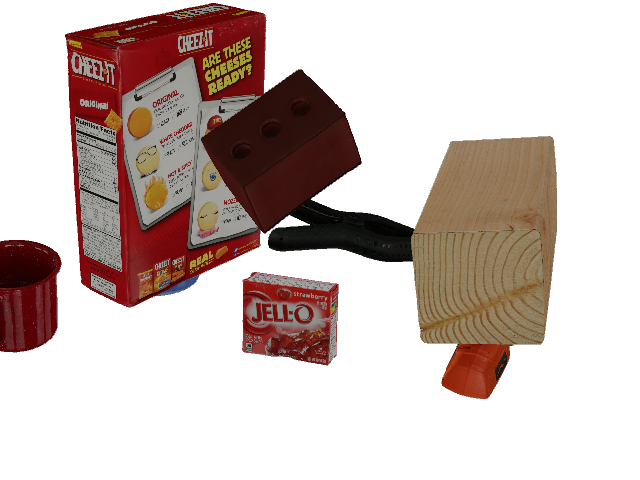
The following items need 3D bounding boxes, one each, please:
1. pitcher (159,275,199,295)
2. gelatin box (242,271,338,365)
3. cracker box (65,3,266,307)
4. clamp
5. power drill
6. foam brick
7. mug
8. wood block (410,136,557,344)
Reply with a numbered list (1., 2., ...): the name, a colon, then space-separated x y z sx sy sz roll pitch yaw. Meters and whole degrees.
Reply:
1. pitcher: -0.169 -0.065 1.127 0.145 0.243 0.149 1 23 -10
2. gelatin box: -0.029 0.073 0.998 0.089 0.073 0.030 7 17 18
3. cracker box: -0.123 -0.074 0.877 0.072 0.214 0.163 19 29 34
4. clamp: 0.028 -0.008 1.212 0.210 0.036 0.164 14 21 -5
5. power drill: 0.167 0.062 1.073 0.057 0.188 0.184 17 29 18
6. foam brick: -0.024 -0.055 0.654 0.078 0.053 0.051 -37 -33 -7
7. mug: -0.307 0.063 1.055 0.093 0.081 0.117 9 31 4
8. wood block: 0.135 -0.006 0.835 0.091 0.090 0.206 -1 23 15
